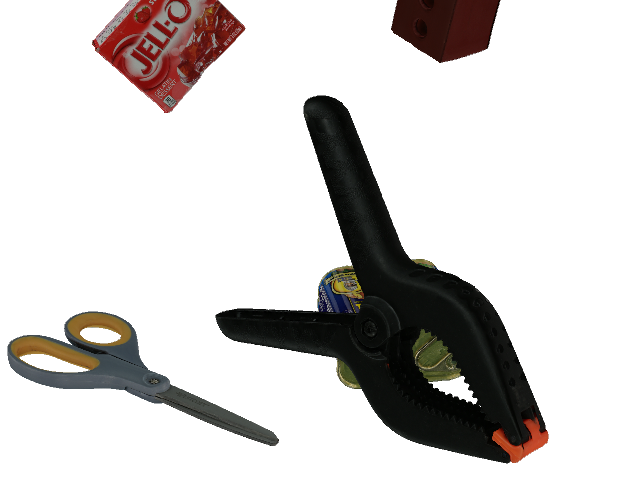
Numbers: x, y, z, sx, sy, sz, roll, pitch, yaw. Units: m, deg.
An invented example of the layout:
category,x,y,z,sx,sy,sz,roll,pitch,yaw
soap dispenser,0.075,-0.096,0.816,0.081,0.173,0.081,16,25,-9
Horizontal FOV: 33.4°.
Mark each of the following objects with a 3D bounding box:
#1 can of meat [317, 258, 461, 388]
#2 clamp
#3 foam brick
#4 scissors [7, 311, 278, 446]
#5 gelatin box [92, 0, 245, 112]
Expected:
category,x,y,z,sx,sy,sz,roll,pitch,yaw
can of meat,0.053,0.058,0.783,0.102,0.057,0.084,-4,30,-11
clamp,0.036,0.032,0.562,0.210,0.165,0.036,35,31,30
foam brick,0.089,-0.170,0.731,0.051,0.078,0.053,-25,51,-35
scissors,-0.110,0.087,0.716,0.202,0.016,0.096,11,27,12
gelatin box,-0.112,-0.151,0.791,0.073,0.089,0.030,41,4,-29
